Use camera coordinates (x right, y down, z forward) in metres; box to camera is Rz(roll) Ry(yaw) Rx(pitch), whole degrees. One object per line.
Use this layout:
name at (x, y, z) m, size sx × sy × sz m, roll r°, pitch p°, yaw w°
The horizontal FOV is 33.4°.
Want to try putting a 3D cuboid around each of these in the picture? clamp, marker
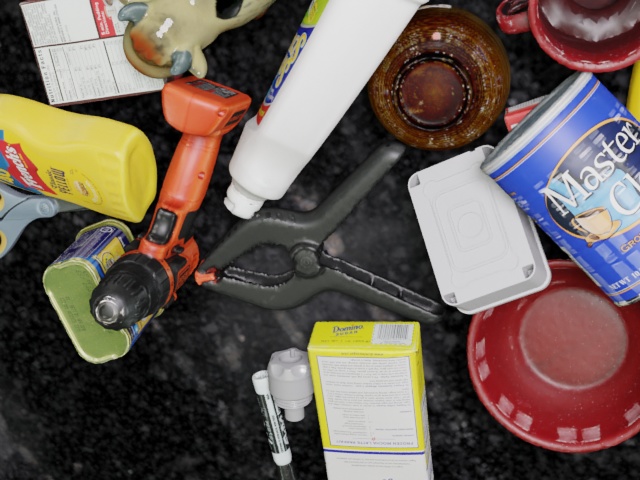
clamp at (-0.006, 0.001, 0.896) m, size 0.210 × 0.036 × 0.164 m, roll -4°, pitch 113°, yaw 12°
marker at (-0.041, 0.178, 0.988) m, size 0.020 × 0.020 × 0.121 m, roll -7°, pitch 111°, yaw 15°

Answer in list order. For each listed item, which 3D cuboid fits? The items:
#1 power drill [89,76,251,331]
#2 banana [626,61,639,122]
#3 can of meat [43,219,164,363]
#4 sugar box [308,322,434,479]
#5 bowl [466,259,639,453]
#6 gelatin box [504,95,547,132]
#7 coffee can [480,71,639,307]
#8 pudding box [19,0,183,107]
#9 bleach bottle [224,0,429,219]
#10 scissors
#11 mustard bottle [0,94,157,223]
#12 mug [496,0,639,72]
power drill at (-0.119, -0.031, 0.838) m, size 0.057 × 0.184 × 0.188 m, roll 22°, pitch 106°, yaw 1°
banana at (0.249, -0.120, 0.771) m, size 0.037 × 0.069 × 0.198 m, roll 4°, pitch 133°, yaw -2°
can of meat at (-0.188, 0.045, 0.929) m, size 0.057 × 0.084 × 0.102 m, roll -19°, pitch 108°, yaw 19°
sugar box at (0.047, 0.153, 0.934) m, size 0.093 × 0.048 × 0.176 m, roll 0°, pitch 124°, yaw 12°
bowl at (0.203, 0.088, 0.868) m, size 0.162 × 0.055 × 0.162 m, roll 5°, pitch 104°, yaw 18°
gelatin box at (0.191, -0.070, 0.828) m, size 0.073 × 0.030 × 0.089 m, roll -17°, pitch 108°, yaw 17°
coffee can at (0.199, -0.038, 0.757) m, size 0.140 × 0.102 × 0.103 m, roll 45°, pitch 114°, yaw -1°
pudding box at (-0.176, -0.160, 0.865) m, size 0.114 × 0.039 × 0.090 m, roll -4°, pitch 114°, yaw 17°
bleach bottle at (-0.006, -0.114, 0.809) m, size 0.068 × 0.102 × 0.251 m, roll 24°, pitch 120°, yaw -15°
scissors at (-0.250, -0.014, 0.955) m, size 0.202 × 0.016 × 0.096 m, roll 10°, pitch 116°, yaw 8°
mustard bottle at (-0.235, -0.076, 0.891) m, size 0.192 × 0.058 × 0.096 m, roll 16°, pitch 149°, yaw 13°
mug at (0.178, -0.169, 0.729) m, size 0.117 × 0.081 × 0.093 m, roll -17°, pitch 117°, yaw 21°
